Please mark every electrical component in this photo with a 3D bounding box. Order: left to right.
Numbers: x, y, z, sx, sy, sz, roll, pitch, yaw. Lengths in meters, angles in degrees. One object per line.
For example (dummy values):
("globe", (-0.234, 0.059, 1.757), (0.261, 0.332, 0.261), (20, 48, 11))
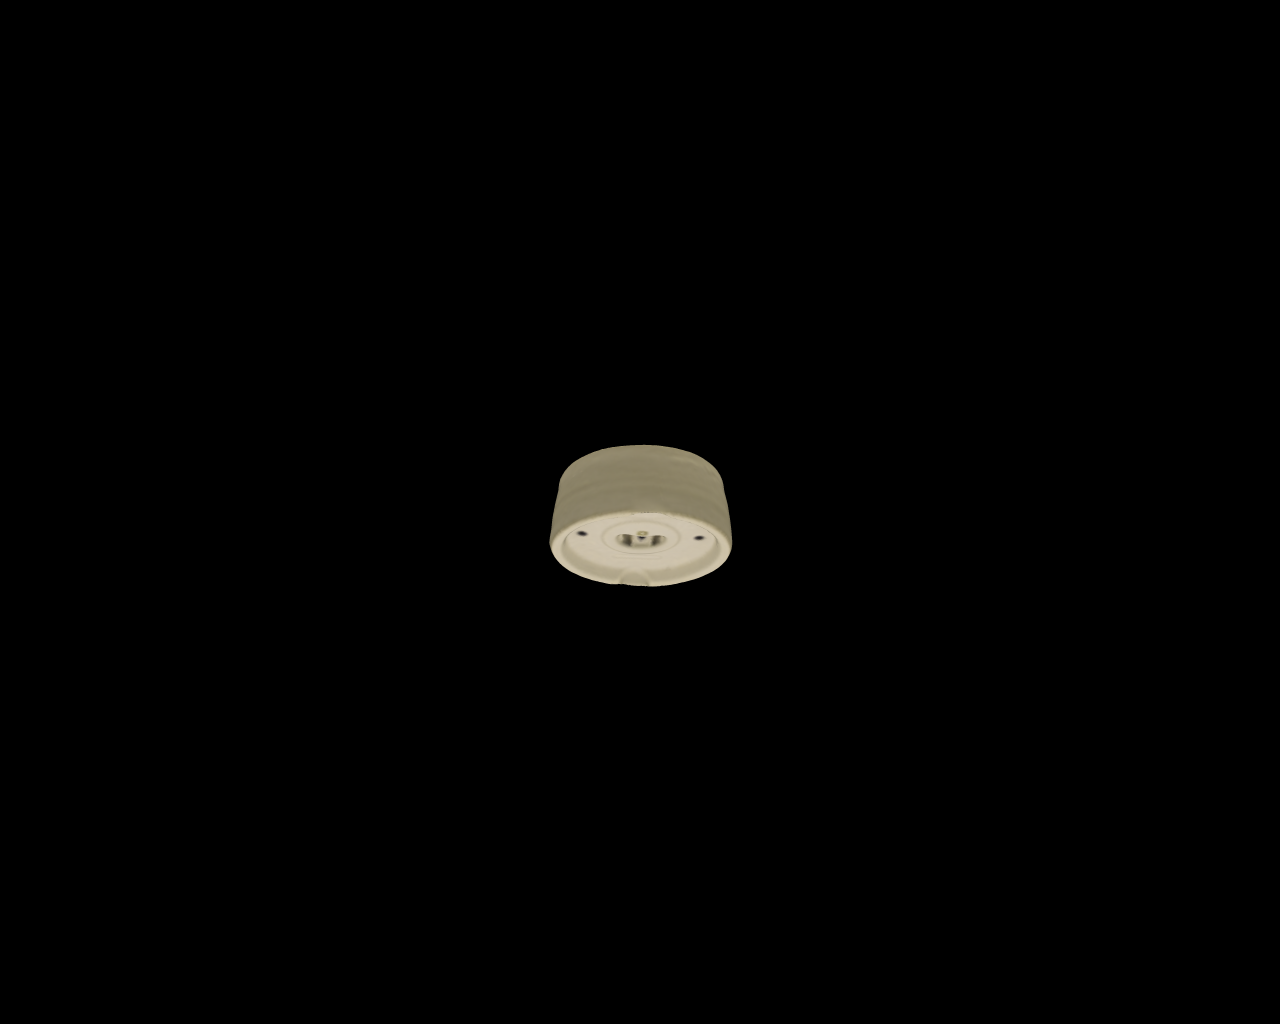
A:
("electrical component", (0.001, -0.003, 0.650), (0.108, 0.060, 0.108), (0, -27, 0))
